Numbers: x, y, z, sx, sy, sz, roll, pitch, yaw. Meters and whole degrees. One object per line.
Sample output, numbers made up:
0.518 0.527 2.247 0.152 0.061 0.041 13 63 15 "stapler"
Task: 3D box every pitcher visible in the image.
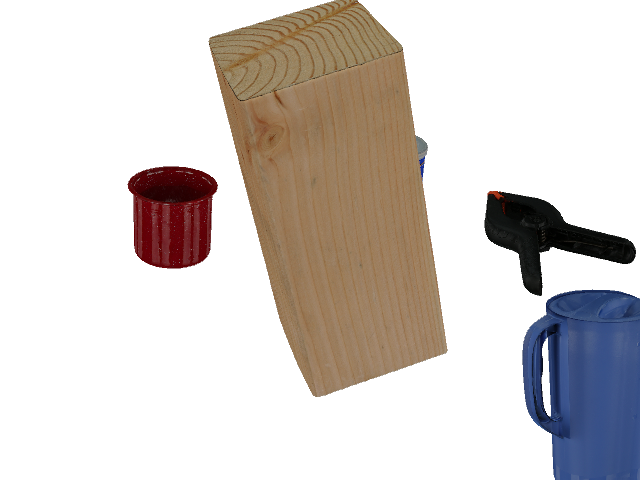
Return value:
0.334 0.190 1.311 0.149 0.243 0.144 4 14 22 "pitcher"

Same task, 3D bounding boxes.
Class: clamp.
0.228 -0.006 1.065 0.120 0.039 0.171 -8 33 -15 "clamp"

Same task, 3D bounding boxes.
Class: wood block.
0.007 -0.022 0.627 0.090 0.206 0.090 -18 35 -7 "wood block"

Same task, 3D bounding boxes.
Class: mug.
-0.159 -0.029 1.138 0.093 0.081 0.117 -2 29 -12 "mug"

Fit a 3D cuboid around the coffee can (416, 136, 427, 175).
0.034 -0.020 0.922 0.103 0.140 0.103 4 20 -2 "coffee can"
